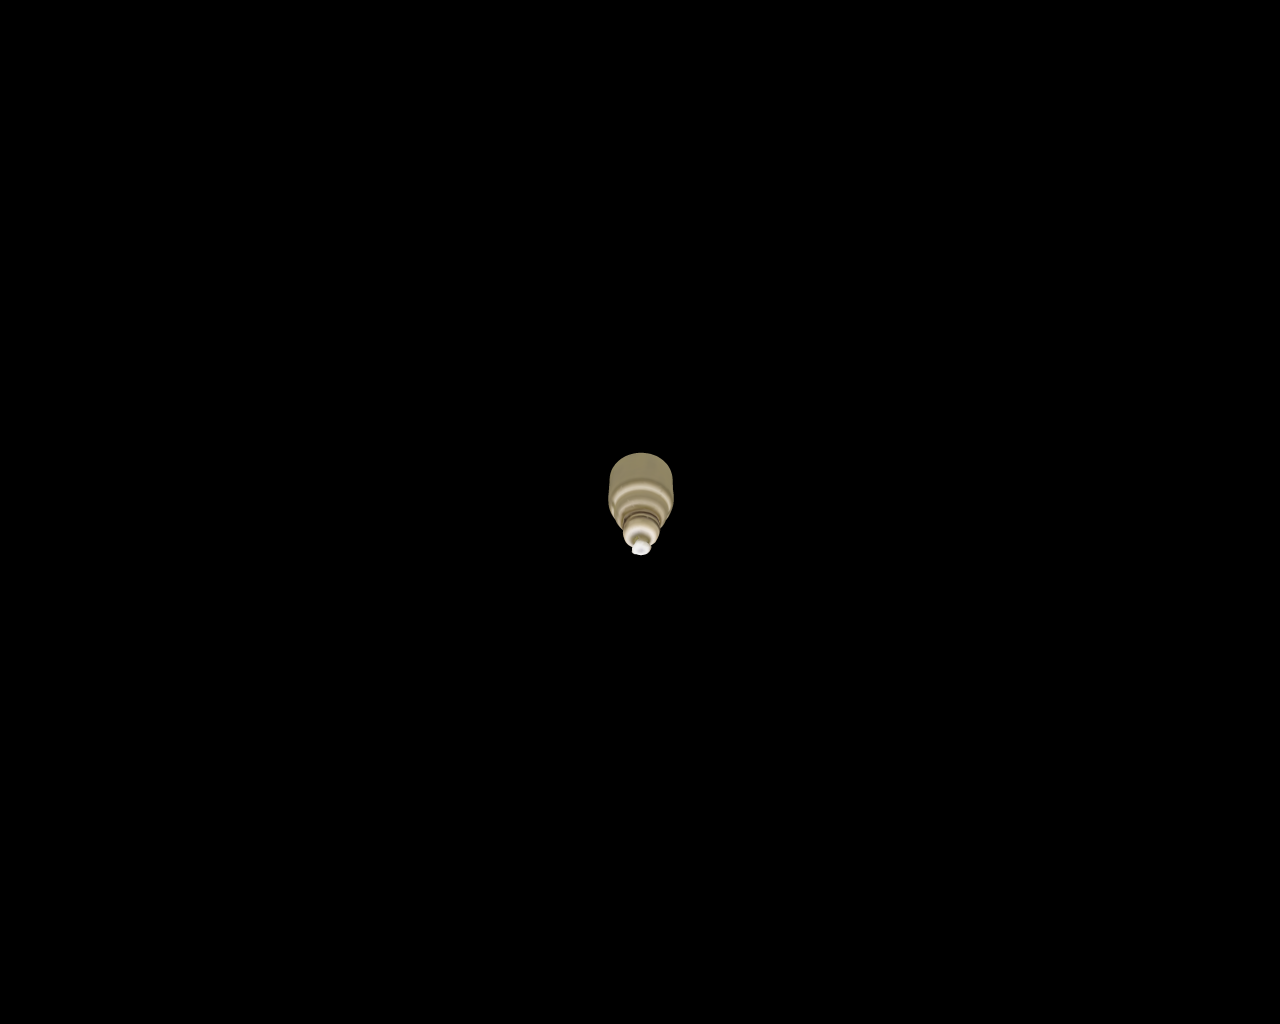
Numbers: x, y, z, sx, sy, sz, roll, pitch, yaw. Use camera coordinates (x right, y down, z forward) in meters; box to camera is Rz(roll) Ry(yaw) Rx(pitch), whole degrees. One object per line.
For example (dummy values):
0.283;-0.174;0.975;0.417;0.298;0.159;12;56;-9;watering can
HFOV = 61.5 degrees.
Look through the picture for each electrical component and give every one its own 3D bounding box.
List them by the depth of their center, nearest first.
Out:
0.001;-0.003;0.650;0.040;0.040;0.078;0;39;0;electrical component
